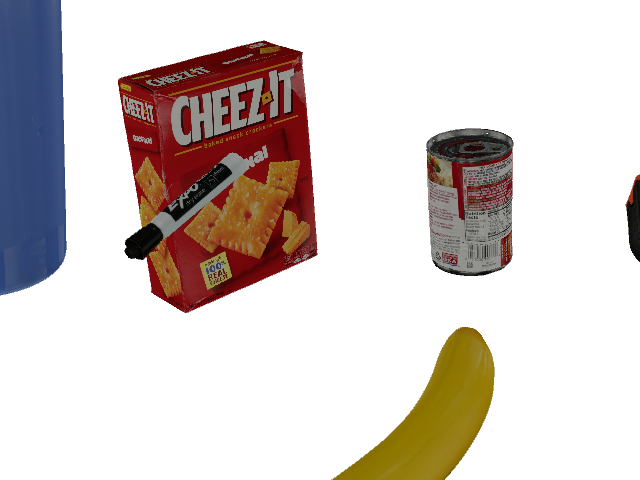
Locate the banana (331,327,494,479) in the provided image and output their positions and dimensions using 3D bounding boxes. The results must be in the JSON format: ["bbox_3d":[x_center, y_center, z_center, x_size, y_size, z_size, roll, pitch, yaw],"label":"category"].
[{"bbox_3d":[0.047,0.105,0.576,0.070,0.037,0.197,19,41,39],"label":"banana"}]

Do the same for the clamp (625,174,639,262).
[{"bbox_3d":[0.267,0.018,0.694,0.120,0.039,0.171,-3,46,-21],"label":"clamp"}]

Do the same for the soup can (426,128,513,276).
[{"bbox_3d":[0.121,-0.031,0.857,0.068,0.102,0.068,-4,25,2],"label":"soup can"}]

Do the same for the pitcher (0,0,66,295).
[{"bbox_3d":[-0.232,-0.086,0.675,0.149,0.243,0.145,-3,26,-11],"label":"pitcher"}]

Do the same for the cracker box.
[{"bbox_3d":[-0.088,-0.061,0.995,0.163,0.214,0.072,-22,31,-34],"label":"cracker box"}]

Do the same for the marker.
[{"bbox_3d":[-0.100,-0.025,0.795,0.020,0.020,0.121,0,36,49],"label":"marker"}]
